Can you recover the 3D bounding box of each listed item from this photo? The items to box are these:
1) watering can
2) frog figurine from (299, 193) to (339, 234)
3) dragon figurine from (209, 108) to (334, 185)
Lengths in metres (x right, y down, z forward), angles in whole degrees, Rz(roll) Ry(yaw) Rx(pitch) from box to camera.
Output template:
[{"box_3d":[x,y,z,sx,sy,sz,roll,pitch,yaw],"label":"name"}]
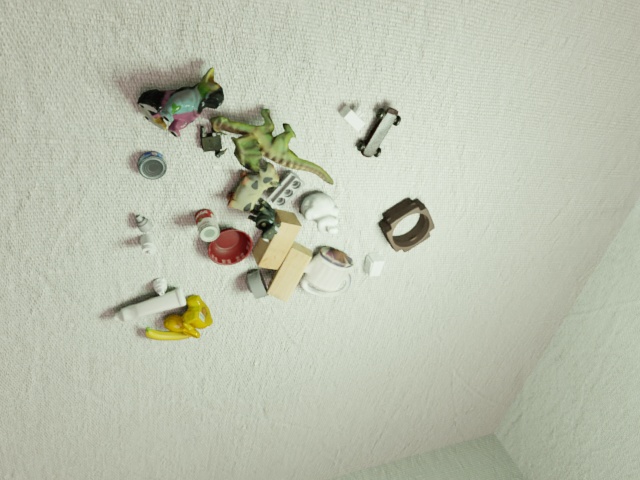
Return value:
[{"box_3d":[-0.011,0.122,2.066,0.346,0.106,0.221,20,114,-25],"label":"watering can"},{"box_3d":[0.006,-0.094,1.860,0.137,0.163,0.120,4,122,-28],"label":"frog figurine"},{"box_3d":[-0.162,-0.262,1.558,0.247,0.412,0.119,-41,166,-47],"label":"dragon figurine"}]
